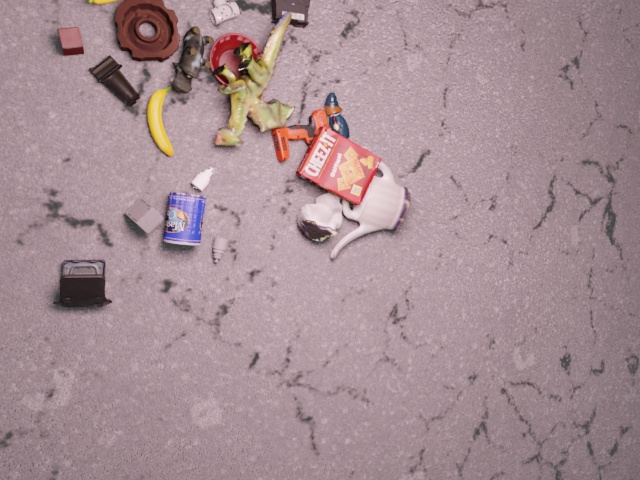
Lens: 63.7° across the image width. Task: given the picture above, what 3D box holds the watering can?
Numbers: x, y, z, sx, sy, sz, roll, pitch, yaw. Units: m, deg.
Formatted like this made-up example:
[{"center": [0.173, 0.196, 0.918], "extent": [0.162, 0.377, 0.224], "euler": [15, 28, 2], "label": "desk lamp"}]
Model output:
[{"center": [0.166, -0.084, 1.674], "extent": [0.223, 0.105, 0.347], "euler": [17, 94, -18], "label": "watering can"}]

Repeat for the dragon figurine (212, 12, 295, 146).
[{"center": [-0.163, -0.430, 1.478], "extent": [0.413, 0.123, 0.238], "euler": [-47, 130, -10], "label": "dragon figurine"}]

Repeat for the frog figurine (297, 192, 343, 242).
[{"center": [0.005, -0.081, 1.614], "extent": [0.137, 0.120, 0.163], "euler": [12, 52, 3], "label": "frog figurine"}]
